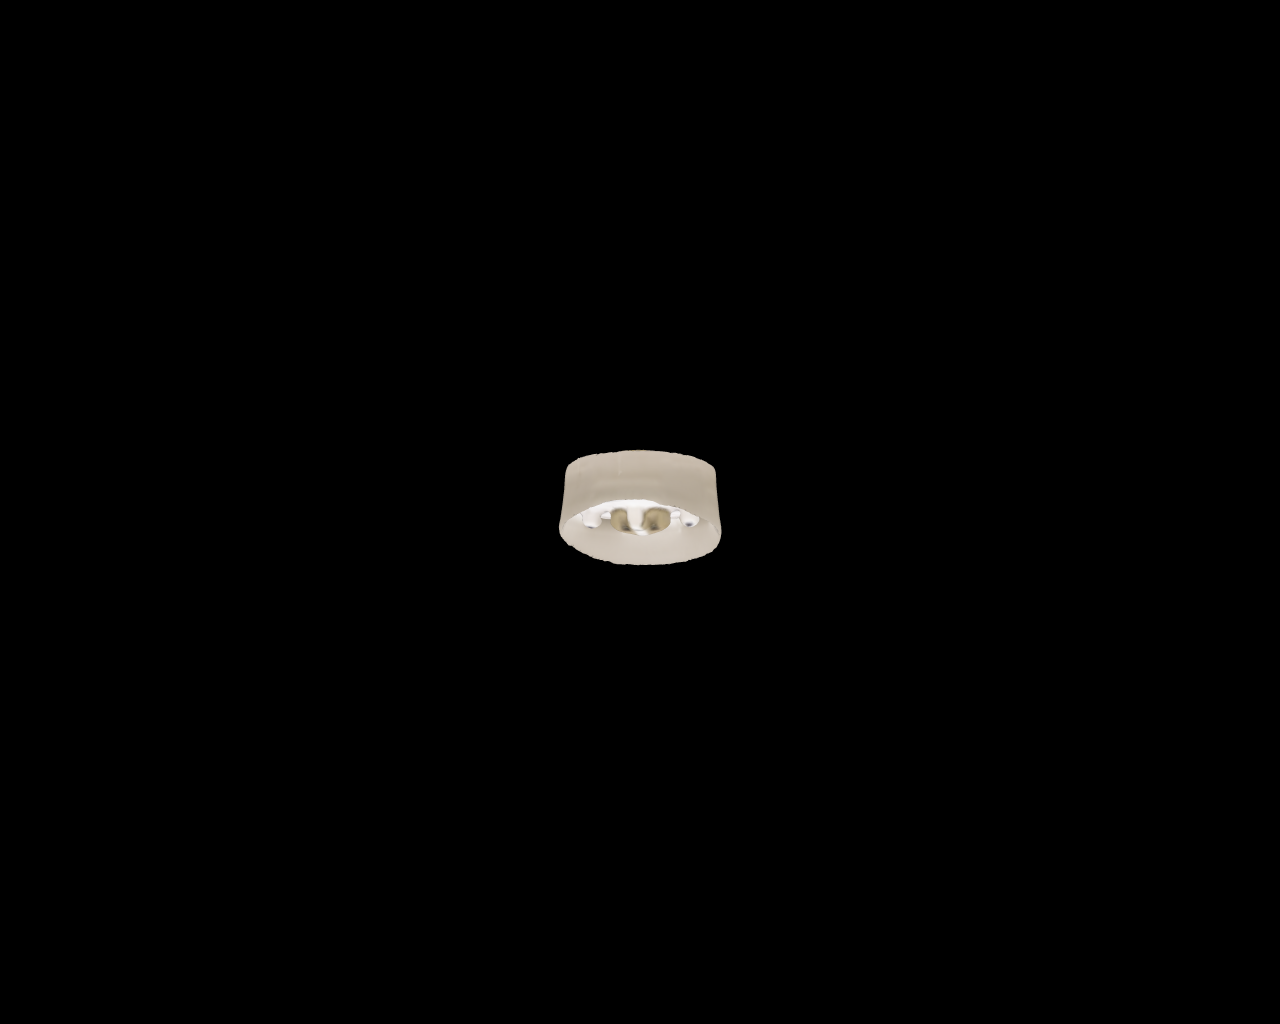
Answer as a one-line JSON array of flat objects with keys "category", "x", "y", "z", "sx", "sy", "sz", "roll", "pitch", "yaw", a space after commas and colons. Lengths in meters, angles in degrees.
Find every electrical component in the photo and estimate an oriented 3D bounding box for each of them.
[{"category": "electrical component", "x": 0.001, "y": -0.003, "z": 0.650, "sx": 0.099, "sy": 0.064, "sz": 0.099, "roll": 0, "pitch": -11, "yaw": 0}]
